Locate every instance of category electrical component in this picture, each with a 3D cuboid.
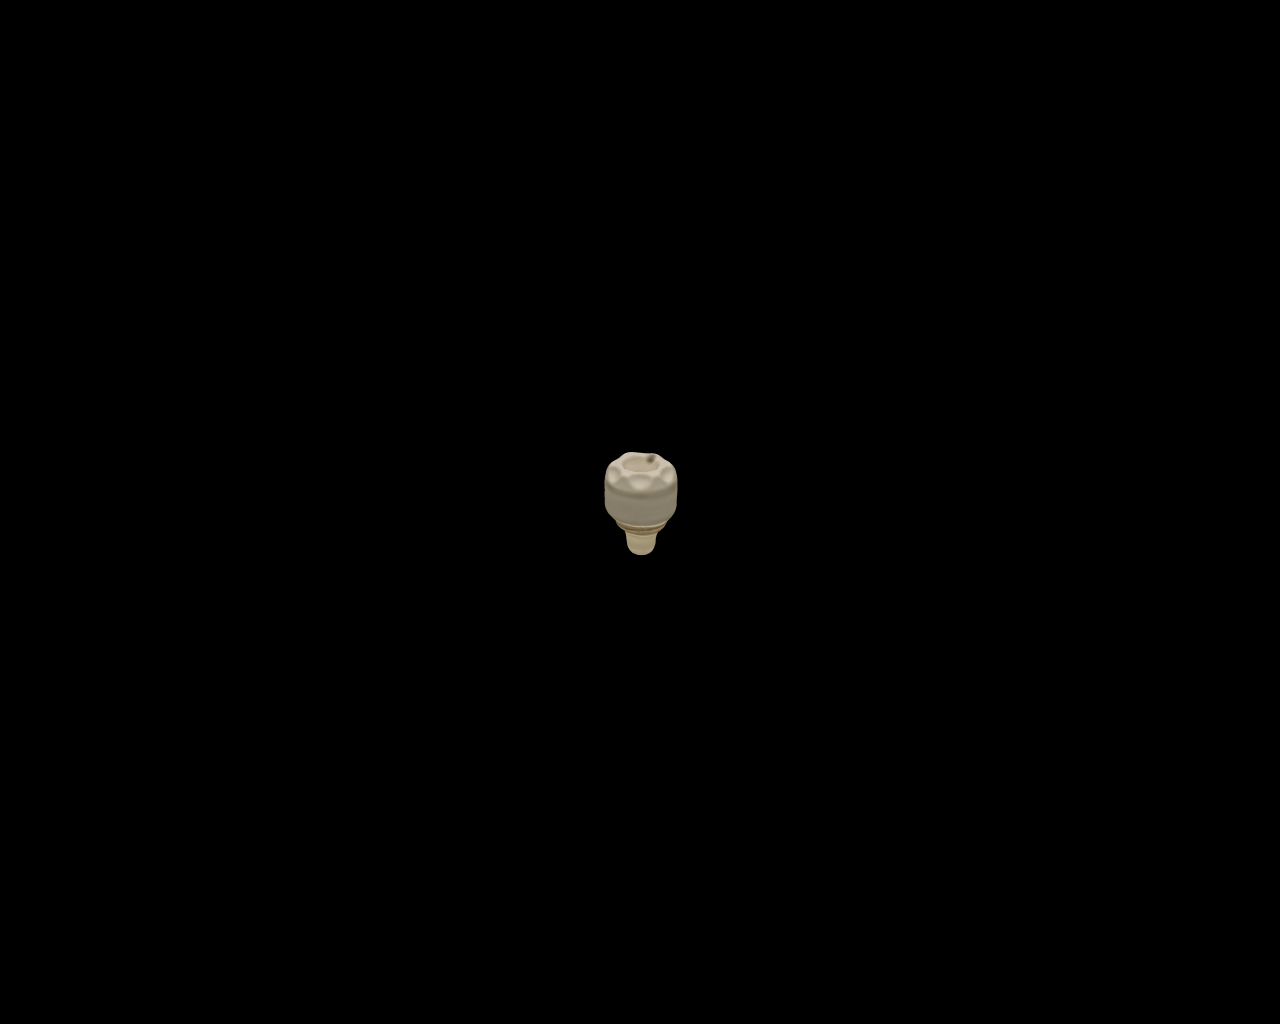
[{"bbox_3d":[0.001,-0.003,0.650,0.043,0.062,0.043,0,27,0],"label":"electrical component"}]
